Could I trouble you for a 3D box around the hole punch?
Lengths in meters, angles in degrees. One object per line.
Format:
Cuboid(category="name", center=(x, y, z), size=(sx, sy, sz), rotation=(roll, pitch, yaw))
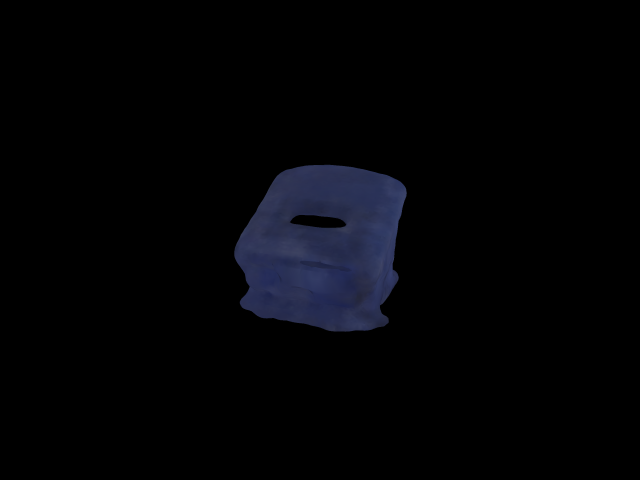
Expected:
Cuboid(category="hole punch", center=(0.004, 0.001, 0.400), size=(0.108, 0.091, 0.101), rotation=(7, 21, 19))
